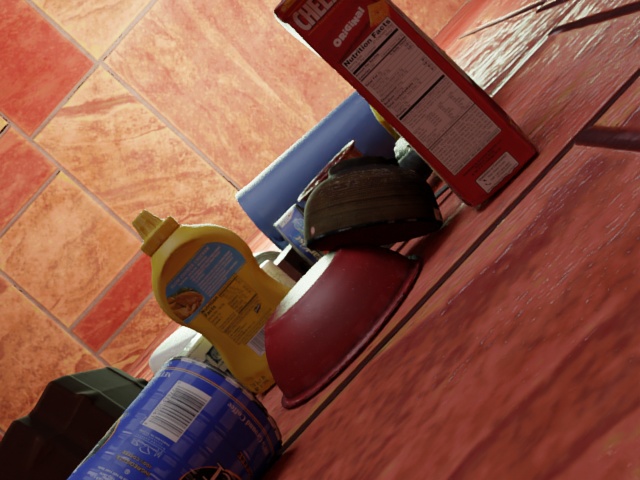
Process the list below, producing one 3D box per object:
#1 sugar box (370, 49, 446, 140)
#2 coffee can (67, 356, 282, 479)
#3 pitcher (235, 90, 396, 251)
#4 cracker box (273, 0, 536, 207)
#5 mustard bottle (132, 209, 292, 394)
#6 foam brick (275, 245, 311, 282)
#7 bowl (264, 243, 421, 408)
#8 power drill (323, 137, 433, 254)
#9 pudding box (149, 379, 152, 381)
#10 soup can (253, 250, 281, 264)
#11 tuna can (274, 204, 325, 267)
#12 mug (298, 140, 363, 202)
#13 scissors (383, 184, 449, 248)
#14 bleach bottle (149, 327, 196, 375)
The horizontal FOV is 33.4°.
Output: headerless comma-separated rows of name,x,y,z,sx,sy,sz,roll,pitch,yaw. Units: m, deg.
sugar box,0.110,-0.149,1.157,0.093,0.048,0.176,-25,-10,11
coffee can,-0.105,0.162,0.706,0.140,0.103,0.103,-51,7,-33
pitcher,0.019,-0.086,1.383,0.243,0.149,0.144,-44,-25,8
cracker box,0.066,-0.131,0.850,0.072,0.213,0.164,-45,6,12
mustard bottle,-0.093,0.043,0.964,0.096,0.191,0.058,-47,6,3
foam brick,-0.024,0.033,1.205,0.051,0.053,0.078,-44,7,35
bowl,0.006,0.055,0.845,0.162,0.055,0.162,-47,5,5
power drill,0.073,-0.056,1.076,0.187,0.057,0.185,-49,5,-13
pudding box,-0.185,0.182,1.275,0.113,0.039,0.090,-24,-8,-34
soup can,-0.069,0.048,1.368,0.068,0.068,0.102,-48,6,-9
tuna can,-0.007,0.001,1.141,0.034,0.086,0.086,-46,6,4
mug,0.032,-0.045,1.178,0.093,0.081,0.117,-44,7,32
scissors,0.064,0.000,0.970,0.201,0.016,0.096,-40,-8,-16
bleach bottle,-0.121,0.115,1.338,0.102,0.068,0.251,-41,4,-40
